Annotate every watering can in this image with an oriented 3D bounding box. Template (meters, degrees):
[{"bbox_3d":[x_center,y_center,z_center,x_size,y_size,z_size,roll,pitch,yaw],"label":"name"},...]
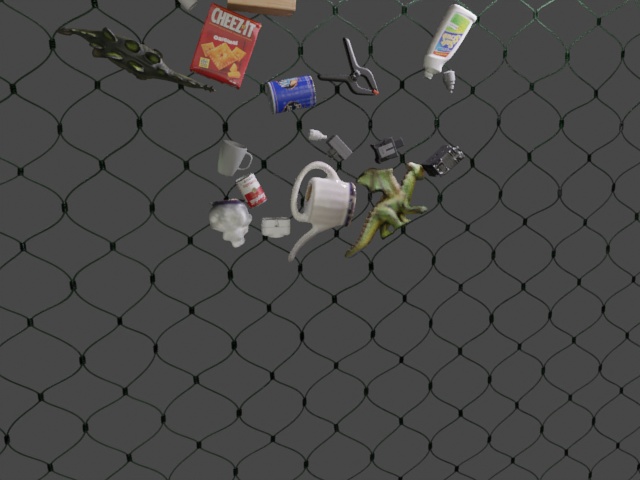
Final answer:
[{"bbox_3d":[0.005,-0.088,1.741,0.224,0.104,0.346,7,96,-14],"label":"watering can"}]

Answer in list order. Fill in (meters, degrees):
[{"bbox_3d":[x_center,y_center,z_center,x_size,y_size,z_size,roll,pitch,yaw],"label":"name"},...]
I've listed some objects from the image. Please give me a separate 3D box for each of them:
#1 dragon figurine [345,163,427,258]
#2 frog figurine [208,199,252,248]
[{"bbox_3d":[0.213,-0.134,1.801,0.412,0.121,0.243,-30,87,-8],"label":"dragon figurine"},{"bbox_3d":[-0.291,-0.053,1.679,0.138,0.122,0.159,-8,90,-30],"label":"frog figurine"}]
